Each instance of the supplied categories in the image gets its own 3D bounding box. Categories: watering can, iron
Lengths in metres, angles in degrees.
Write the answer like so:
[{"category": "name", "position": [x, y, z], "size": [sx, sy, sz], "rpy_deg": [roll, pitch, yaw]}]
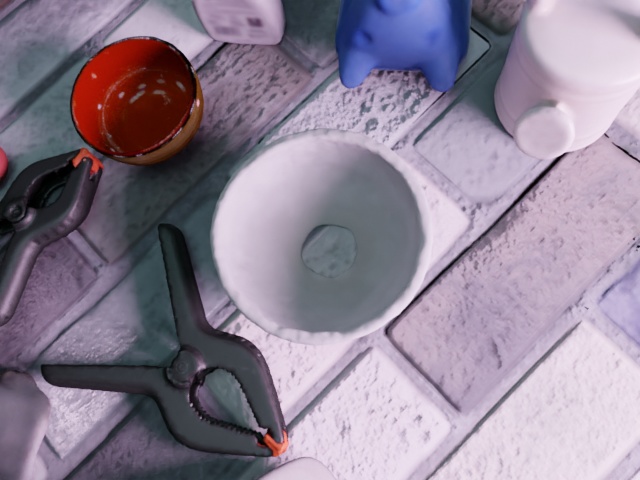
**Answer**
[{"category": "watering can", "position": [0.187, -0.136, 0.401], "size": [0.100, 0.194, 0.173], "rpy_deg": [4, 77, 9]}, {"category": "iron", "position": [0.073, -0.260, 0.473], "size": [0.118, 0.141, 0.258], "rpy_deg": [4, 77, 9]}]

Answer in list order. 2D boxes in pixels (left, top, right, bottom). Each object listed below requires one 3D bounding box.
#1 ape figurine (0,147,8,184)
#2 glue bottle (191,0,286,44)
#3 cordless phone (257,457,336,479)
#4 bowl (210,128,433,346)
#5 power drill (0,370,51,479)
[{"category": "ape figurine", "position": [-0.334, -0.073, 0.509], "size": [0.076, 0.092, 0.078], "rpy_deg": [-4, 76, 7]}, {"category": "glue bottle", "position": [-0.080, -0.223, 0.468], "size": [0.078, 0.173, 0.037], "rpy_deg": [8, 78, 10]}, {"category": "cordless phone", "position": [-0.014, 0.221, 0.347], "size": [0.094, 0.185, 0.147], "rpy_deg": [-35, 74, -1]}, {"category": "bowl", "position": [0.004, 0.002, 0.454], "size": [0.167, 0.075, 0.167], "rpy_deg": [-2, 76, 7]}, {"category": "power drill", "position": [-0.285, 0.153, 0.388], "size": [0.075, 0.208, 0.230], "rpy_deg": [7, 78, 10]}]
